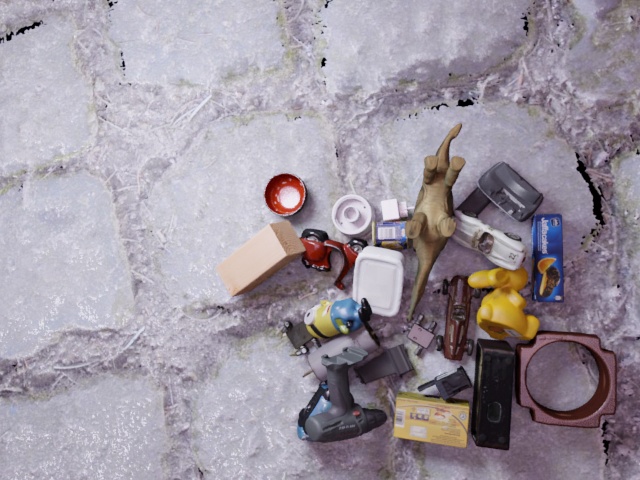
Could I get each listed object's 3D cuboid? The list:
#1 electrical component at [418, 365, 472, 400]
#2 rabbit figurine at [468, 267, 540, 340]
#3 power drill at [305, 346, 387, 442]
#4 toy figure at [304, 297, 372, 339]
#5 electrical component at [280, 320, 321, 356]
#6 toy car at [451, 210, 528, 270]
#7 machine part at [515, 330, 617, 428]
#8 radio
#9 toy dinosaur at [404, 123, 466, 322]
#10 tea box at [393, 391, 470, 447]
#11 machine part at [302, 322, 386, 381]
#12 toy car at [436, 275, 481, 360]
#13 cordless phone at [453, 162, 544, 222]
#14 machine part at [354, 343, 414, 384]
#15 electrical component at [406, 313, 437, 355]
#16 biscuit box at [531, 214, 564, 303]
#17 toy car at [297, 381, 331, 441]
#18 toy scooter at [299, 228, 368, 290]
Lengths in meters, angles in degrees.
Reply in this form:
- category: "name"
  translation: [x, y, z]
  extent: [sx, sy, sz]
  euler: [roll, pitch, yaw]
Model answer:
- category: "electrical component"
  translation: [0.292, 0.341, 1.258]
  extent: [0.119, 0.075, 0.048]
  euler: [-28, 80, 6]
- category: "rabbit figurine"
  translation: [0.414, 0.125, 1.223]
  extent: [0.162, 0.122, 0.173]
  euler: [33, 69, -16]
- category: "power drill"
  translation: [0.067, 0.356, 1.239]
  extent: [0.086, 0.232, 0.207]
  euler: [17, 108, 50]
- category: "toy figure"
  translation: [0.042, 0.191, 1.296]
  extent: [0.180, 0.082, 0.089]
  euler: [-14, 95, 33]
- category: "electrical component"
  translation: [-0.053, 0.245, 1.357]
  extent: [0.078, 0.045, 0.102]
  euler: [-30, 81, 11]
- category: "toy car"
  translation: [0.377, -0.002, 1.226]
  extent: [0.202, 0.056, 0.073]
  euler: [34, 127, 36]
- category: "machine part"
  translation: [0.543, 0.305, 1.199]
  extent: [0.202, 0.087, 0.201]
  euler: [1, 86, 14]
- category: "radio"
  translation: [0.387, 0.344, 1.207]
  extent: [0.073, 0.131, 0.229]
  euler: [3, 87, 11]
- category: "toy dinosaur"
  translation: [0.255, -0.036, 1.226]
  extent: [0.105, 0.198, 0.471]
  euler: [16, 90, 12]
- category: "tea box"
  translation: [0.262, 0.419, 1.263]
  extent: [0.170, 0.068, 0.098]
  euler: [6, 89, 12]
- category: "machine part"
  translation: [0.058, 0.271, 1.313]
  extent: [0.243, 0.079, 0.079]
  euler: [-33, 80, 10]
- category: "toy car"
  translation: [0.327, 0.184, 1.273]
  extent: [0.089, 0.053, 0.202]
  euler: [8, 87, 10]
- category: "cordless phone"
  translation: [0.413, -0.078, 1.265]
  extent: [0.147, 0.088, 0.184]
  euler: [45, 108, 10]
- category: "machine part"
  translation: [0.153, 0.310, 1.311]
  extent: [0.139, 0.039, 0.084]
  euler: [-23, 87, 9]
- category: "electrical component"
  translation: [0.242, 0.230, 1.303]
  extent: [0.063, 0.021, 0.094]
  euler: [29, 94, 13]
- category: "biscuit box"
  translation: [0.521, 0.041, 1.232]
  extent: [0.063, 0.059, 0.202]
  euler: [-1, 86, 13]
- category: "toy car"
  translation: [0.018, 0.425, 1.310]
  extent: [0.103, 0.109, 0.161]
  euler: [36, 83, -10]
- category: "toy scooter"
  translation: [0.025, 0.050, 1.338]
  extent: [0.184, 0.075, 0.135]
  euler: [13, 101, 15]
